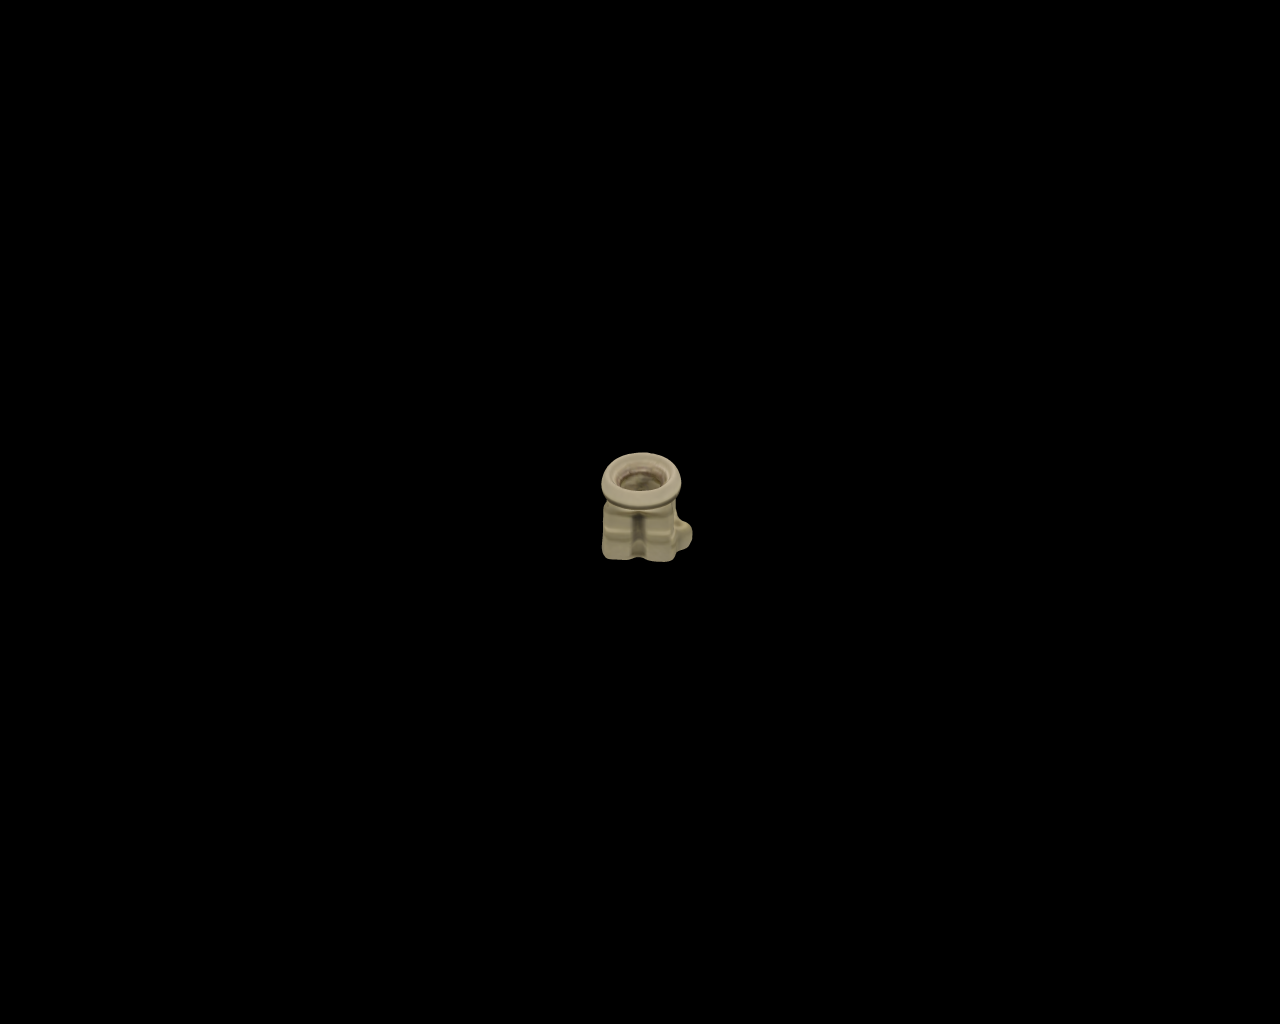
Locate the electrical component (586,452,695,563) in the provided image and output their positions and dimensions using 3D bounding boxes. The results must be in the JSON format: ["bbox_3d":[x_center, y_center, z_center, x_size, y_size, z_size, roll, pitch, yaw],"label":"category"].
[{"bbox_3d":[0.001,-0.003,0.650,0.066,0.055,0.048,2,36,2],"label":"electrical component"}]
